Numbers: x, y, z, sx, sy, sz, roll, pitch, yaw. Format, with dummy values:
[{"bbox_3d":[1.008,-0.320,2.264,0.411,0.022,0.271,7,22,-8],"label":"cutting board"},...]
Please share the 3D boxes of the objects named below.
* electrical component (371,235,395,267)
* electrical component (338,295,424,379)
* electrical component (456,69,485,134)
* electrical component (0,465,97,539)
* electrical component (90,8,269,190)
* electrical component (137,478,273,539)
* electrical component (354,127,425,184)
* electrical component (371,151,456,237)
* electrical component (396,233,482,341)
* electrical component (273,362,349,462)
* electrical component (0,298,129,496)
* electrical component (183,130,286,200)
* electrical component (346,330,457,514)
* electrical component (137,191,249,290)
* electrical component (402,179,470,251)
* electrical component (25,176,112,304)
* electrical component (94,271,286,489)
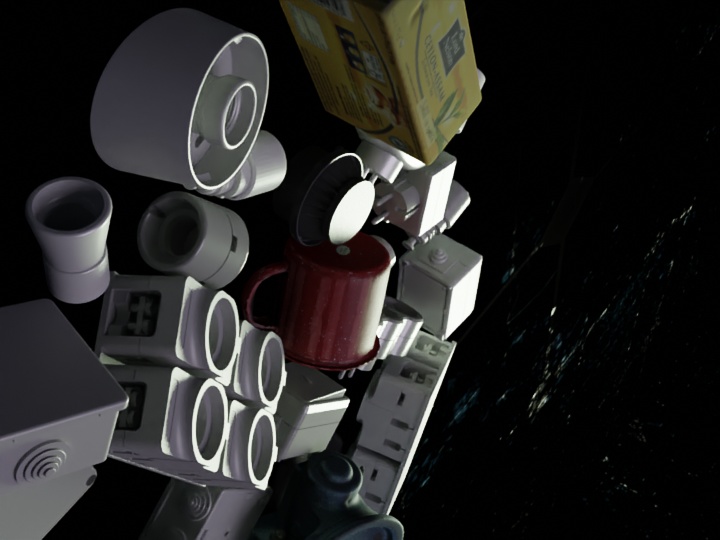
[{"bbox_3d":[0.000,0.000,0.903,0.065,0.044,0.044,-44,153,-39],"label":"electrical component"},{"bbox_3d":[0.001,0.066,0.969,0.138,0.052,0.073,1,118,-63],"label":"electrical component"},{"bbox_3d":[0.066,-0.141,0.846,0.047,0.055,0.055,-61,157,-2],"label":"electrical component"},{"bbox_3d":[-0.215,0.129,0.615,0.113,0.057,0.078,-48,155,-22],"label":"electrical component"},{"bbox_3d":[-0.096,-0.094,0.602,0.099,0.064,0.099,19,90,-74],"label":"electrical component"},{"bbox_3d":[-0.126,0.205,0.888,0.099,0.048,0.100,-62,153,2],"label":"electrical component"},{"bbox_3d":[0.019,-0.093,0.822,0.079,0.044,0.077,-59,157,0],"label":"electrical component"},{"bbox_3d":[0.035,-0.062,0.887,0.077,0.047,0.065,-36,148,-41],"label":"electrical component"},{"bbox_3d":[0.077,0.007,1.036,0.061,0.062,0.096,-42,152,-33],"label":"electrical component"},{"bbox_3d":[-0.060,0.114,0.894,0.061,0.062,0.096,-63,156,10],"label":"electrical component"},{"bbox_3d":[-0.182,0.067,0.551,0.100,0.100,0.048,-14,136,-43],"label":"electrical component"},{"bbox_3d":[-0.080,-0.063,0.669,0.078,0.040,0.040,-24,139,-53],"label":"electrical component"},{"bbox_3d":[0.030,0.161,1.094,0.105,0.060,0.186,-54,164,-59],"label":"electrical component"},{"bbox_3d":[-0.104,-0.019,0.661,0.055,0.055,0.047,-59,153,1],"label":"electrical component"},{"bbox_3d":[0.066,-0.050,0.970,0.078,0.040,0.040,-51,156,-15],"label":"electrical component"},{"bbox_3d":[-0.155,-0.013,0.583,0.044,0.044,0.065,-41,156,-34],"label":"electrical component"},{"bbox_3d":[-0.104,0.080,0.705,0.186,0.060,0.105,52,42,-67],"label":"electrical component"}]
